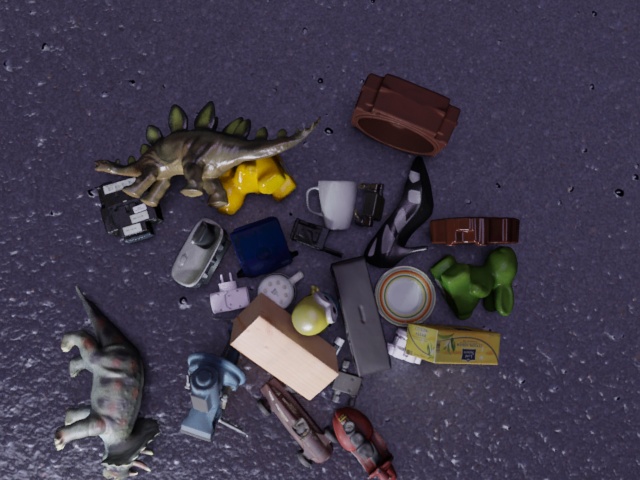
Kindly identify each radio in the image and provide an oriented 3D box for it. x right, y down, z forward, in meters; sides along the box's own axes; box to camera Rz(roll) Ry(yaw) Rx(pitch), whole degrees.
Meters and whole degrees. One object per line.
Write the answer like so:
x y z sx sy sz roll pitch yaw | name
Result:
0.080 0.152 1.104 0.073 0.131 0.229 -12 86 -3 | radio

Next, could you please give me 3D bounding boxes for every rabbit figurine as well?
-0.161 -0.129 1.130 0.173 0.122 0.162 -38 85 15 | rabbit figurine
0.346 0.086 1.124 0.170 0.121 0.159 -28 94 -2 | rabbit figurine

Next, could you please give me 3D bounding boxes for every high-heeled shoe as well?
0.166 -0.059 1.170 0.145 0.086 0.248 -7 66 27 | high-heeled shoe

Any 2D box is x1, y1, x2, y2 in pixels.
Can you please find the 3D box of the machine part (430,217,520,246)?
0.317 -0.016 1.106 0.179 0.179 0.056 0 89 -2 | machine part

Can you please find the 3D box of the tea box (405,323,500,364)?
0.271 0.210 1.094 0.169 0.098 0.068 9 85 -29 | tea box

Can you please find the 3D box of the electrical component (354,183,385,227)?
0.106 -0.077 1.153 0.045 0.078 0.102 9 91 23 | electrical component

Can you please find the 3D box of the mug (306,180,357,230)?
0.026 -0.075 1.146 0.110 0.081 0.107 -3 95 -6 | mug

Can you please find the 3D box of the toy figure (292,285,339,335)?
-0.007 0.147 1.077 0.082 0.180 0.089 35 87 3 | toy figure

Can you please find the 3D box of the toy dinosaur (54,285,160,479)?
-0.419 0.292 1.088 0.192 0.131 0.404 1 81 -14 | toy dinosaur

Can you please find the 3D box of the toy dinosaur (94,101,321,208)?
-0.230 -0.169 1.056 0.472 0.105 0.198 1 77 12 | toy dinosaur

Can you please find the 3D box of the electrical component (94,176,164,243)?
-0.402 -0.064 1.140 0.115 0.058 0.134 -16 87 -1 | electrical component

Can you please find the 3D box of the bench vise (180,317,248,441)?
-0.199 0.269 1.081 0.129 0.223 0.241 9 52 14 | bench vise

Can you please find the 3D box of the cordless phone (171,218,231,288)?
-0.246 0.027 1.076 0.089 0.184 0.146 29 85 -4 | cordless phone

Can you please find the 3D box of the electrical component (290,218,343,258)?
-0.002 -0.003 1.141 0.119 0.075 0.047 19 86 4 | electrical component

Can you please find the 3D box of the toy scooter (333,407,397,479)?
0.095 0.422 1.082 0.075 0.135 0.184 -39 87 -3 | toy scooter

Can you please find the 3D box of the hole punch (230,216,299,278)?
-0.123 0.015 1.131 0.142 0.092 0.115 -20 90 -7 | hole punch

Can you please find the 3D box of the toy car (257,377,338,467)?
-0.048 0.378 1.122 0.089 0.053 0.202 -38 89 -1 | toy car

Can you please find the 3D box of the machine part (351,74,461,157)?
0.169 -0.249 1.103 0.201 0.201 0.087 23 88 0 | machine part

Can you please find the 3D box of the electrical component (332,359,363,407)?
0.060 0.304 1.146 0.063 0.021 0.094 16 84 -1 | electrical component
